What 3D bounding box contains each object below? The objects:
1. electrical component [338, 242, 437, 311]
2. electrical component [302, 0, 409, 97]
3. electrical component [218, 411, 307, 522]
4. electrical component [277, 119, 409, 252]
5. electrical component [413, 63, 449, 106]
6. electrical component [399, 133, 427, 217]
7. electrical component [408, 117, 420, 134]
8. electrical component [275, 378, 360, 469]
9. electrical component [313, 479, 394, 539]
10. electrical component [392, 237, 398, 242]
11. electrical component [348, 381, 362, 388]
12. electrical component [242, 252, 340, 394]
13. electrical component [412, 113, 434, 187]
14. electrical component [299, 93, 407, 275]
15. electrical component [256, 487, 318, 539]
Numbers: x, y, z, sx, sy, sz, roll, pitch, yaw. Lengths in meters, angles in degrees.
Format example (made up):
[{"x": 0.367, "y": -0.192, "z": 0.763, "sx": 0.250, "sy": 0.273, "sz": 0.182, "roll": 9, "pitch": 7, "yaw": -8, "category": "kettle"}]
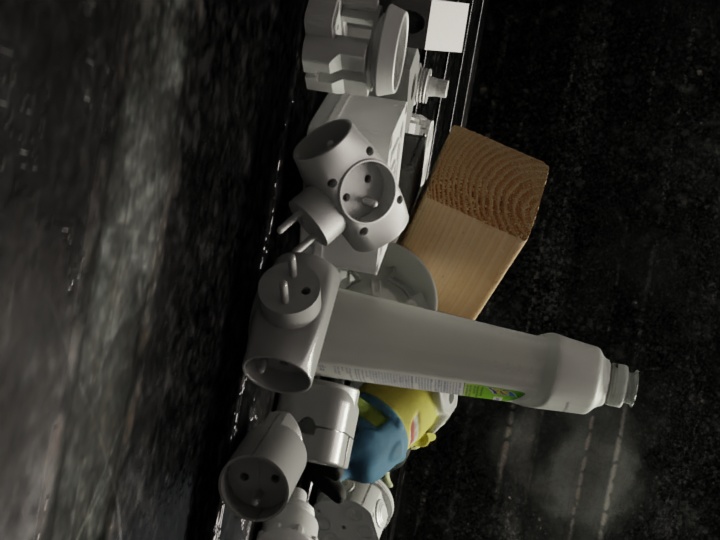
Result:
[{"x": 0.013, "y": 0.033, "z": 0.897, "sx": 0.064, "sy": 0.099, "sz": 0.099, "roll": 100, "pitch": 4, "yaw": -59, "category": "electrical component"}, {"x": -0.002, "y": -0.141, "z": 0.681, "sx": 0.078, "sy": 0.057, "sz": 0.058, "roll": 83, "pitch": 19, "yaw": -68, "category": "electrical component"}, {"x": -0.056, "y": 0.119, "z": 0.673, "sx": 0.081, "sy": 0.043, "sz": 0.043, "roll": -56, "pitch": 155, "yaw": -73, "category": "electrical component"}, {"x": -0.018, "y": -0.042, "z": 0.687, "sx": 0.079, "sy": 0.044, "sz": 0.077, "roll": -42, "pitch": 120, "yaw": -14, "category": "electrical component"}, {"x": 0.056, "y": -0.183, "z": 1.061, "sx": 0.043, "sy": 0.062, "sz": 0.043, "roll": 10, "pitch": 90, "yaw": -83, "category": "electrical component"}, {"x": 0.020, "y": -0.082, "z": 0.922, "sx": 0.096, "sy": 0.062, "sz": 0.061, "roll": -68, "pitch": 166, "yaw": -60, "category": "electrical component"}, {"x": 0.033, "y": -0.121, "z": 1.042, "sx": 0.045, "sy": 0.045, "sz": 0.055, "roll": -10, "pitch": 109, "yaw": -83, "category": "electrical component"}, {"x": -0.033, "y": 0.115, "z": 0.812, "sx": 0.095, "sy": 0.054, "sz": 0.059, "roll": 69, "pitch": 31, "yaw": -77, "category": "electrical component"}, {"x": -0.009, "y": 0.245, "z": 1.089, "sx": 0.051, "sy": 0.080, "sz": 0.080, "roll": -58, "pitch": 157, "yaw": -59, "category": "electrical component"}, {"x": 0.031, "y": -0.036, "z": 1.115, "sx": 0.055, "sy": 0.055, "sz": 0.047, "roll": 54, "pitch": 42, "yaw": -80, "category": "electrical component"}, {"x": 0.009, "y": 0.126, "z": 1.208, "sx": 0.043, "sy": 0.043, "sz": 0.081, "roll": 84, "pitch": 17, "yaw": -66, "category": "electrical component"}, {"x": -0.042, "y": 0.022, "z": 0.644, "sx": 0.079, "sy": 0.044, "sz": 0.077, "roll": 90, "pitch": 12, "yaw": -55, "category": "electrical component"}, {"x": 0.045, "y": -0.124, "z": 1.106, "sx": 0.080, "sy": 0.051, "sz": 0.080, "roll": 10, "pitch": 90, "yaw": -83, "category": "electrical component"}, {"x": -0.005, "y": -0.063, "z": 0.764, "sx": 0.078, "sy": 0.057, "sz": 0.113, "roll": -68, "pitch": 167, "yaw": -58, "category": "electrical component"}, {"x": -0.053, "y": 0.193, "z": 0.814, "sx": 0.062, "sy": 0.048, "sz": 0.048, "roll": -82, "pitch": 178, "yaw": -53, "category": "electrical component"}]
